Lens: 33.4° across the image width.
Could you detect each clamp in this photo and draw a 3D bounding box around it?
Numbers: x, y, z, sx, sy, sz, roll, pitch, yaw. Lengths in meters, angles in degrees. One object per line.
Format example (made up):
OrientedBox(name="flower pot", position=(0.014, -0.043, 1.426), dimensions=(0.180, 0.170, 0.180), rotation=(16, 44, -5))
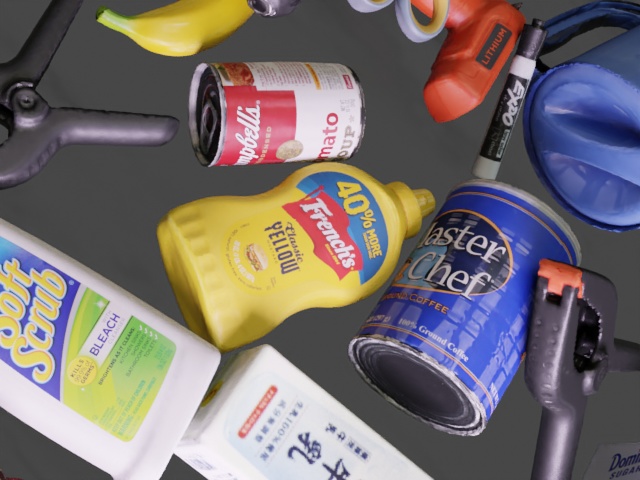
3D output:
OrientedBox(name="clamp", position=(-0.184, -0.091, 0.663), dimensions=(0.171, 0.039, 0.120), rotation=(-23, 77, -30))
OrientedBox(name="clamp", position=(0.178, 0.080, 0.720), dimensions=(0.164, 0.036, 0.210), rotation=(-47, 140, -31))

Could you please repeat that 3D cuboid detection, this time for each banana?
OrientedBox(name="banana", position=(-0.065, -0.182, 0.728), dimensions=(0.197, 0.037, 0.069), rotation=(-51, 122, -32))

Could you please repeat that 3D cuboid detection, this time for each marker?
OrientedBox(name="marker", position=(0.139, -0.102, 0.780), dimensions=(0.020, 0.020, 0.121), rotation=(12, 107, -21))

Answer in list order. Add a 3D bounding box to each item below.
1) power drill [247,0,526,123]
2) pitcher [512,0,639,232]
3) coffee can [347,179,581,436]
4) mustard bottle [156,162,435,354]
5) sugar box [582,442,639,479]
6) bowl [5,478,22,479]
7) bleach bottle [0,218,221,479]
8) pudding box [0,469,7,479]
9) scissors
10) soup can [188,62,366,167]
OrientedBox(name="power drill", position=(0.051, -0.173, 0.754), dimensions=(0.187, 0.057, 0.184), rotation=(44, 60, -19))
OrientedBox(name="pitcher", position=(0.274, -0.124, 0.827), dimensions=(0.242, 0.145, 0.149), rotation=(-32, 111, -30))
OrientedBox(name="coffee can", position=(0.098, 0.044, 0.713), dimensions=(0.102, 0.103, 0.140), rotation=(40, 65, -10))
OrientedBox(name="mustard bottle", position=(-0.004, 0.001, 0.705), dimensions=(0.191, 0.058, 0.096), rotation=(-19, 84, -27))
OrientedBox(name="sugar box", position=(0.194, 0.219, 0.717), dimensions=(0.048, 0.093, 0.176), rotation=(43, 65, -11))
OrientedBox(name="bowl", position=(-0.179, 0.210, 0.579), dimensions=(0.161, 0.055, 0.162), rotation=(6, 74, -23))
OrientedBox(name="bleach bottle", position=(-0.187, 0.044, 0.614), dimensions=(0.250, 0.068, 0.102), rotation=(32, 67, -11))
OrientedBox(name="pudding box", position=(-0.218, 0.132, 0.559), dimensions=(0.089, 0.039, 0.114), rotation=(-27, 53, -28))
OrientedBox(name="scissors", position=(0.078, -0.219, 0.729), dimensions=(0.096, 0.016, 0.201), rotation=(47, 60, -29))
OrientedBox(name="soup can", position=(-0.029, -0.084, 0.710), dimensions=(0.102, 0.069, 0.068), rotation=(-4, 78, -24))
